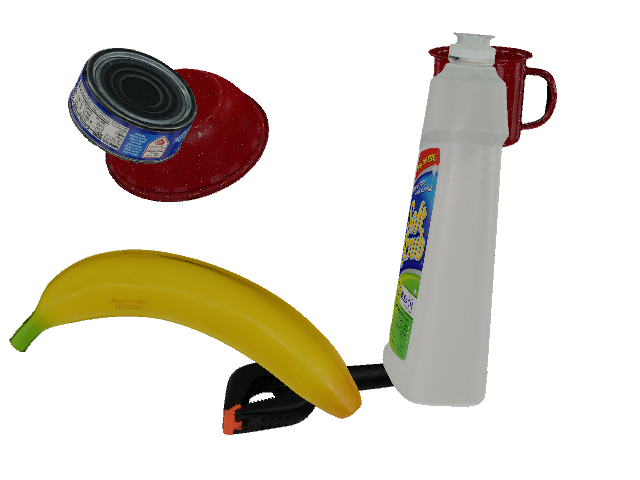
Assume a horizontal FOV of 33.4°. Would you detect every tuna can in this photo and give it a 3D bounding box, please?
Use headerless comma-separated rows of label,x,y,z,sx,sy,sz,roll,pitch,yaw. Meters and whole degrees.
tuna can,-0.131,-0.096,0.752,0.085,0.086,0.034,0,-40,-38

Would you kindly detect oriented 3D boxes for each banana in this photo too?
banana,-0.069,0.045,0.589,0.198,0.070,0.037,12,13,5

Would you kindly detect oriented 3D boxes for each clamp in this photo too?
clamp,-0.022,0.147,1.107,0.165,0.036,0.209,17,28,23

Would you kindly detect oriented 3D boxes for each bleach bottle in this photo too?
bleach bottle,0.092,-0.017,0.746,0.068,0.251,0.102,3,13,-7

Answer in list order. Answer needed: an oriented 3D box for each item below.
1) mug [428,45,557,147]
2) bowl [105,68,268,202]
mug,0.155,-0.130,0.971,0.117,0.081,0.093,5,18,13
bowl,-0.133,-0.112,1.011,0.162,0.162,0.055,0,-40,11
